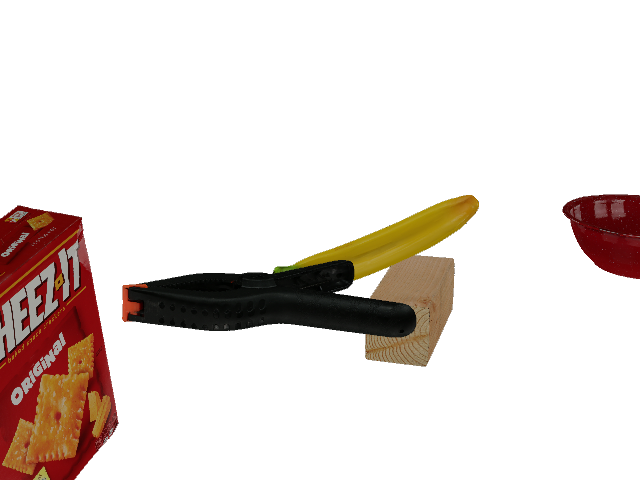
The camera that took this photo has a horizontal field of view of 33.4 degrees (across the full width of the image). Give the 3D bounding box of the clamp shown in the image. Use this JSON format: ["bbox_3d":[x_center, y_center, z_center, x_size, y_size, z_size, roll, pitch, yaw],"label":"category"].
[{"bbox_3d":[-0.040,0.046,0.802,0.209,0.036,0.165,-2,11,-22],"label":"clamp"}]

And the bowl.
[{"bbox_3d":[0.321,-0.001,1.064,0.162,0.055,0.162,1,17,-1],"label":"bowl"}]

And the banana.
[{"bbox_3d":[0.057,0.007,0.992,0.198,0.037,0.069,-22,-5,9],"label":"banana"}]

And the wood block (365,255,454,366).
[{"bbox_3d":[0.134,0.097,1.557,0.091,0.090,0.205,5,20,15],"label":"wood block"}]

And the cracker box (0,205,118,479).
[{"bbox_3d":[-0.237,0.105,0.835,0.072,0.214,0.164,9,32,19],"label":"cracker box"}]
